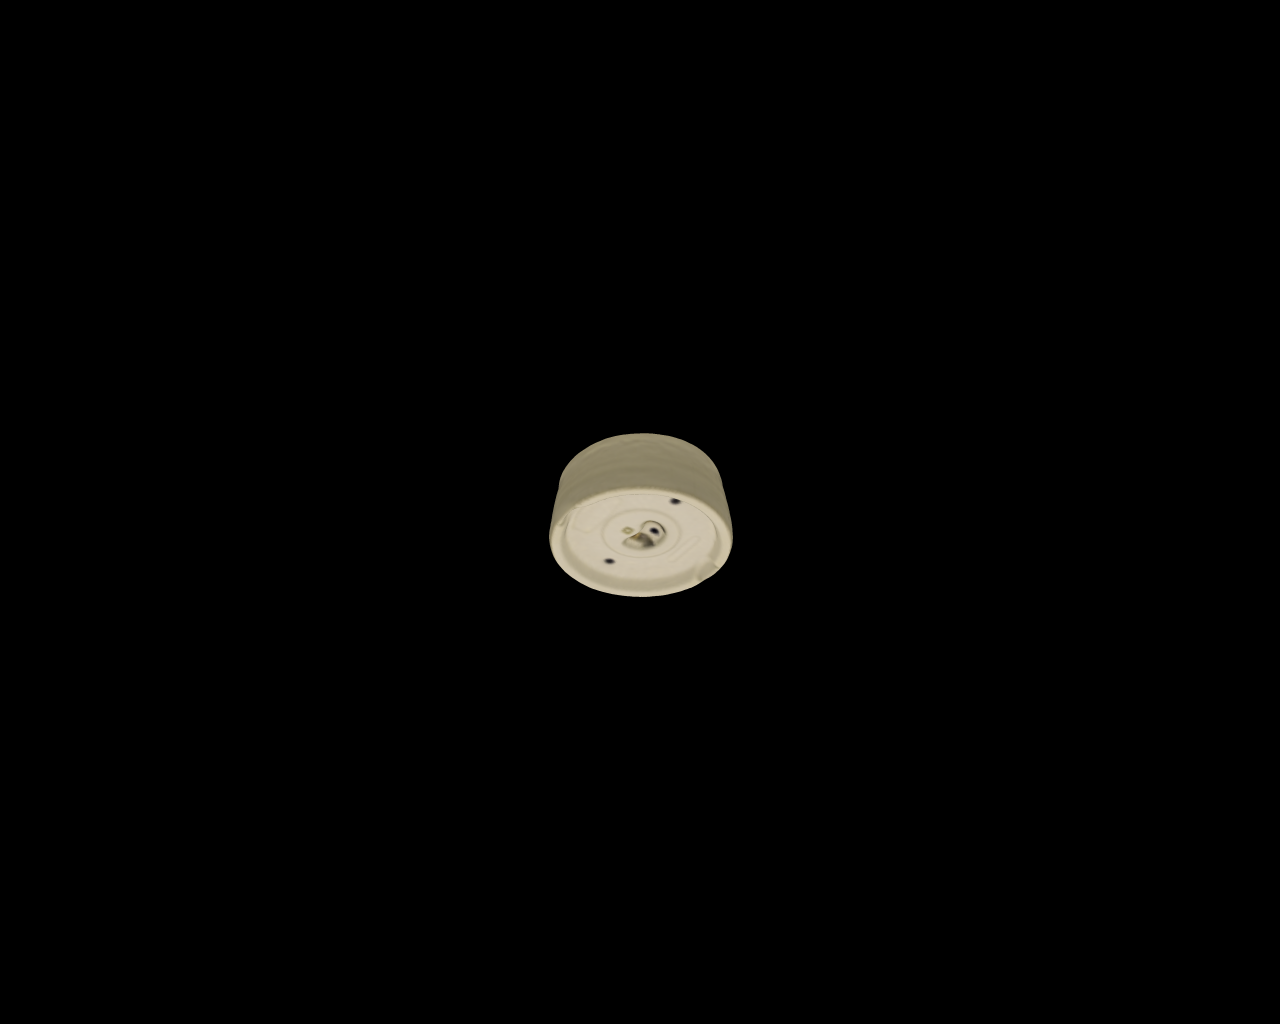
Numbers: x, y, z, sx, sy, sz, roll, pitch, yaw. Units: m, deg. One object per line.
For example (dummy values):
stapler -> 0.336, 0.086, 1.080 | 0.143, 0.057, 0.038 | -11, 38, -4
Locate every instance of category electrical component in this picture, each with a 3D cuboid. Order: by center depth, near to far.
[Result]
electrical component -> 0.001, -0.003, 0.650 | 0.108, 0.060, 0.108 | 0, -39, 0
